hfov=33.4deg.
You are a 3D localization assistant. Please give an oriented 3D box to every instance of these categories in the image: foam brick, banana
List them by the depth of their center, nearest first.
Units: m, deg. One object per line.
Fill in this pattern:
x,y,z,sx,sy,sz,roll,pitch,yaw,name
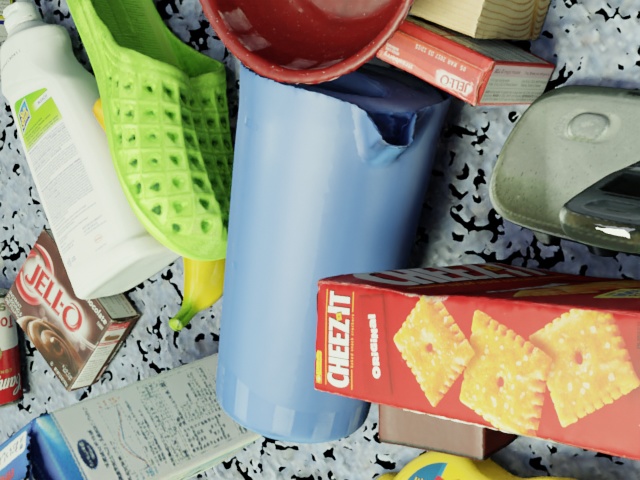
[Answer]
0.084,0.107,0.696,0.078,0.052,0.051,3,99,35,foam brick
-0.110,-0.028,0.806,0.037,0.069,0.198,-40,65,38,banana

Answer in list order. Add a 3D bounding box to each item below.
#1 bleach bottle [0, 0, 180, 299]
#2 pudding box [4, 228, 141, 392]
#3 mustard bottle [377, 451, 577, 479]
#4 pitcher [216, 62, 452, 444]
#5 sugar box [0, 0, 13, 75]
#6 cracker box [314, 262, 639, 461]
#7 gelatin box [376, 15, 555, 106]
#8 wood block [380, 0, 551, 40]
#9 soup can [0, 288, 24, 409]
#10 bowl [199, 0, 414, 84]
-0.197,-0.084,0.864,0.103,0.067,0.251,-31,77,35,bleach bottle
-0.214,0.058,0.912,0.113,0.039,0.090,47,121,21,pudding box
0.095,0.185,0.682,0.192,0.058,0.096,5,85,50,mustard bottle
-0.005,0.001,0.708,0.145,0.149,0.243,16,110,17,pitcher
-0.317,-0.229,0.939,0.094,0.048,0.176,-4,99,36,sugar box
0.126,0.053,0.560,0.214,0.163,0.072,4,94,49,cracker box
0.087,-0.106,0.635,0.073,0.089,0.030,32,114,28,gelatin box
0.041,-0.198,0.655,0.206,0.090,0.091,27,112,29,wood block
-0.308,0.099,0.970,0.069,0.068,0.102,1,98,36,soup can
0.004,-0.169,0.596,0.162,0.055,0.162,7,103,35,bowl
